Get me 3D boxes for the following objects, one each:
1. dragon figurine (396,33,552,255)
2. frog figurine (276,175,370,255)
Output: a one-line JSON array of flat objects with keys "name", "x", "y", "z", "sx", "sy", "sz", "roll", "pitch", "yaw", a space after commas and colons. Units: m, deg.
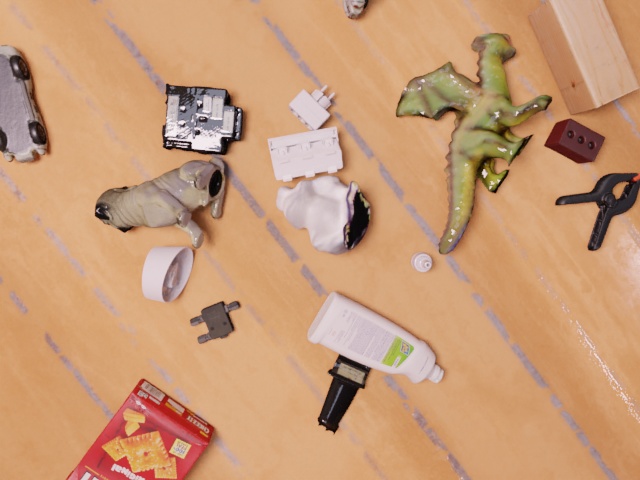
[{"name": "dragon figurine", "x": 0.250, "y": -0.202, "z": 0.933, "sx": 0.244, "sy": 0.121, "sz": 0.411, "roll": 35, "pitch": 87, "yaw": 13}, {"name": "frog figurine", "x": 0.003, "y": -0.046, "z": 0.917, "sx": 0.159, "sy": 0.124, "sz": 0.136, "roll": 6, "pitch": 103, "yaw": 31}]
